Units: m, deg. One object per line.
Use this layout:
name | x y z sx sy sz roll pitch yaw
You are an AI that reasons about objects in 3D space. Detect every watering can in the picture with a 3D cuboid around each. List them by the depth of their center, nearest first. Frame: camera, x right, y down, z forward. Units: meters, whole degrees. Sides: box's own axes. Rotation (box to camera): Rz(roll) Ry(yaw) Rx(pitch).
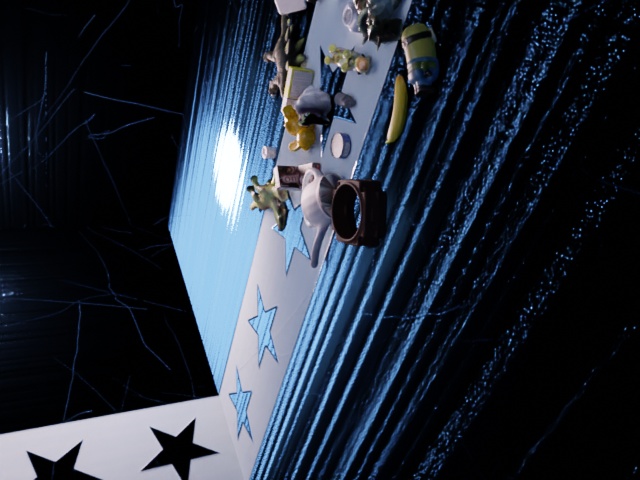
watering can | 0.005 -0.089 1.759 0.222 0.104 0.351 -24 70 59

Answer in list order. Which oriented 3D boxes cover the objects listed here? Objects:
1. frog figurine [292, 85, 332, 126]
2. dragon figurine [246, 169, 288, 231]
frog figurine | -0.027 -0.488 1.807 0.137 0.121 0.162 -12 66 26
dragon figurine | -0.216 -0.146 2.198 0.246 0.123 0.402 67 155 21
